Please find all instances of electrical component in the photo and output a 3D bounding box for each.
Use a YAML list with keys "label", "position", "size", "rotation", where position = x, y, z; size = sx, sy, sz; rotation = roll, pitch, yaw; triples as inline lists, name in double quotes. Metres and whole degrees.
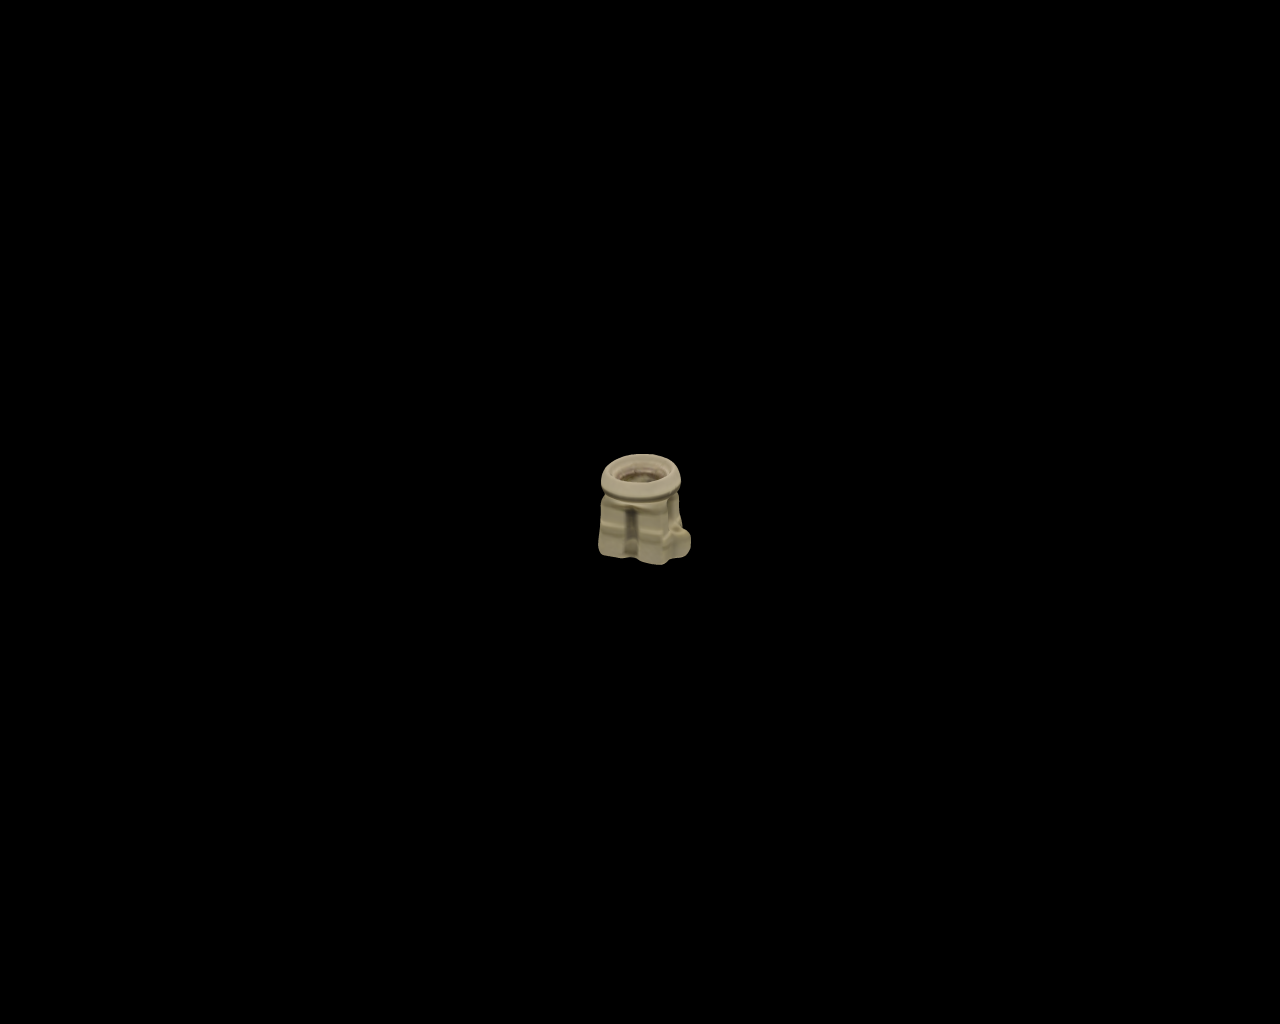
- label: "electrical component"
  position: [0.001, -0.003, 0.650]
  size: [0.066, 0.055, 0.048]
  rotation: [8, 28, 16]
